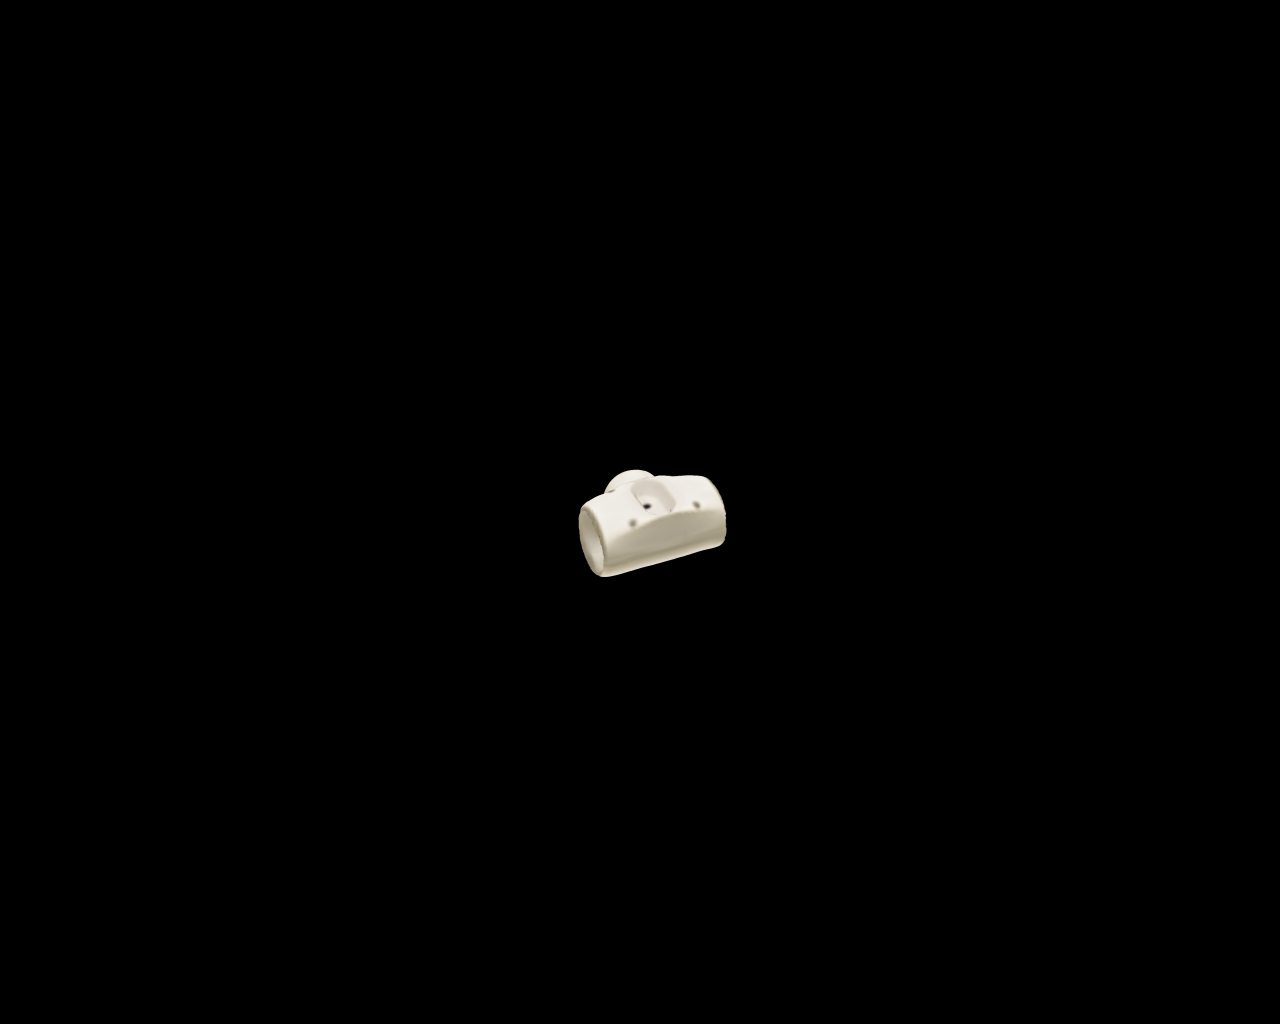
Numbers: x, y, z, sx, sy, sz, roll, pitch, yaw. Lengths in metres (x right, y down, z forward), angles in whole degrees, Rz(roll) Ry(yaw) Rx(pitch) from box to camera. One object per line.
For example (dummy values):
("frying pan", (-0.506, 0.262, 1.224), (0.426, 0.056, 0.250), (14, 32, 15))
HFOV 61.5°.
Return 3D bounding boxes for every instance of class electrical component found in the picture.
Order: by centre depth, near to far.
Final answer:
("electrical component", (0.001, -0.003, 0.650), (0.077, 0.043, 0.079), (-14, 40, -17))
